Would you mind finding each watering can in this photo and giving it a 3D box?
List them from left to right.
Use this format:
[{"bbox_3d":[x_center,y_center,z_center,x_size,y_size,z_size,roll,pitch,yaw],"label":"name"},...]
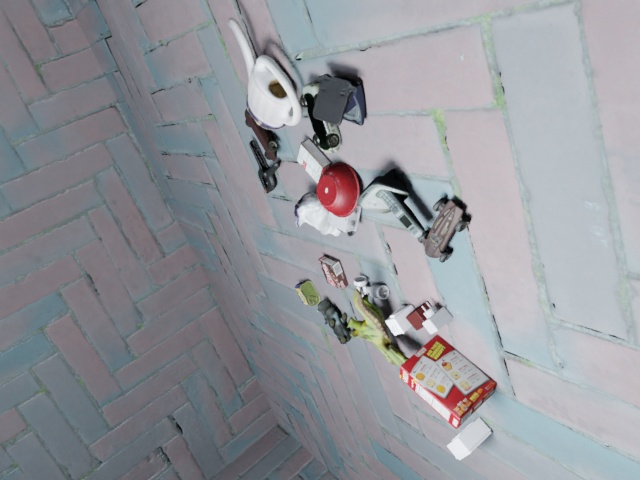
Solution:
[{"bbox_3d":[-0.168,-0.462,1.504,0.350,0.105,0.220,53,155,9],"label":"watering can"}]

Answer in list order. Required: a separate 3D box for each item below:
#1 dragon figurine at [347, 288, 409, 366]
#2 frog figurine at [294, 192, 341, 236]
[{"bbox_3d":[0.202,0.302,1.632,0.245,0.123,0.402,40,167,24],"label":"dragon figurine"},{"bbox_3d":[0.005,-0.083,1.659,0.159,0.125,0.134,12,131,8],"label":"frog figurine"}]
